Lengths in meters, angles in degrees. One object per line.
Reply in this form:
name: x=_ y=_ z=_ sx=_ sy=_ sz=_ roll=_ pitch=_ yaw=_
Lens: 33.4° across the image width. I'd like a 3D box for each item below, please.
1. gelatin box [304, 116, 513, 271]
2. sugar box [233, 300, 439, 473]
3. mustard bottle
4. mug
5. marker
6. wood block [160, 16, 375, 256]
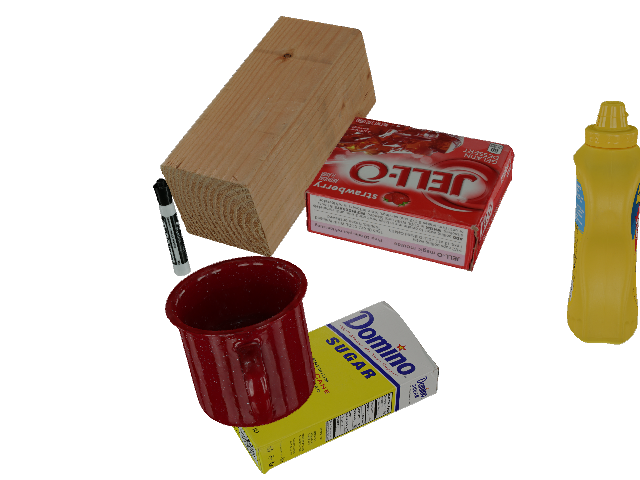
gelatin box: x=0.046 y=-0.027 z=0.542 sx=0.089 sy=0.030 sz=0.073 roll=13 pitch=41 yaw=17
sugar box: x=0.005 y=0.124 z=0.929 sx=0.176 sy=0.048 sz=0.093 roll=-24 pitch=51 yaw=-17
mustard bottle: x=0.235 y=-0.019 z=0.876 sx=0.058 sy=0.192 sz=0.096 roll=3 pitch=18 yaw=15
mug: x=-0.046 y=0.074 z=0.695 sx=0.093 sy=0.081 sz=0.117 roll=-14 pitch=29 yaw=-7
marker: x=-0.167 y=-0.015 z=1.198 sx=0.020 sy=0.121 sz=0.020 roll=-7 pitch=31 yaw=4
wood block: x=-0.040 y=-0.097 z=0.948 sx=0.091 sy=0.205 sz=0.090 roll=16 pitch=-36 yaw=26
